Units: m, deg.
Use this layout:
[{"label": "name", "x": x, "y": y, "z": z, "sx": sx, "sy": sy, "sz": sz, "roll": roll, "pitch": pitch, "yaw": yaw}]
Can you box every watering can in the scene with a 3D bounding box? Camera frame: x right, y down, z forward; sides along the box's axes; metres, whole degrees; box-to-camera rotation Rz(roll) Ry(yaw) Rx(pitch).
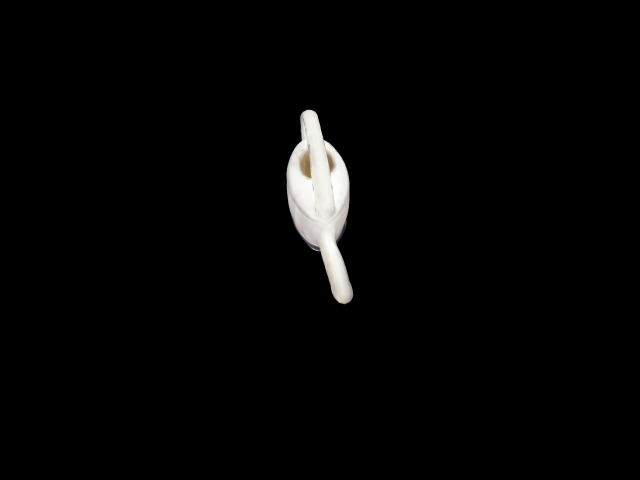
[{"label": "watering can", "x": 0.003, "y": -0.043, "z": 0.850, "sx": 0.104, "sy": 0.354, "sz": 0.220, "roll": -8, "pitch": -23, "yaw": -3}]
